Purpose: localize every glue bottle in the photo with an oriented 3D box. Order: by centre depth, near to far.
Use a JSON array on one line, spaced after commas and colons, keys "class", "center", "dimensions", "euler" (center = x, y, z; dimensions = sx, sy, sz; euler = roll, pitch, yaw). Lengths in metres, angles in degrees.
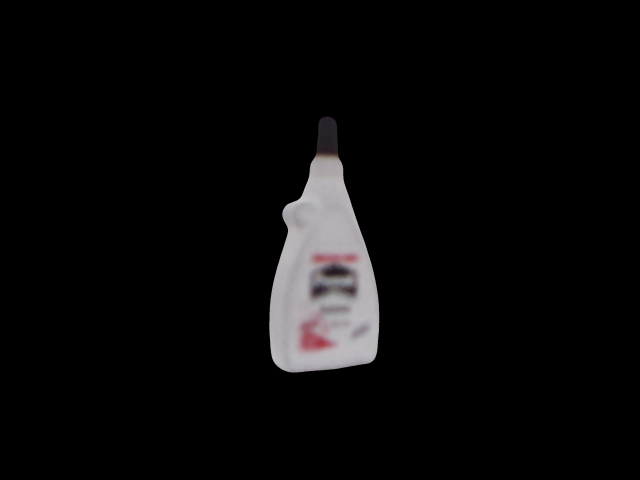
[{"class": "glue bottle", "center": [0.004, 0.001, 0.400], "dimensions": [0.078, 0.173, 0.037], "euler": [-1, 3, -28]}]
